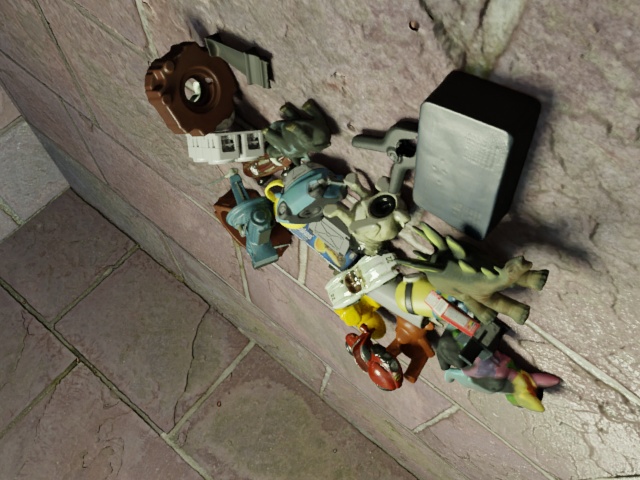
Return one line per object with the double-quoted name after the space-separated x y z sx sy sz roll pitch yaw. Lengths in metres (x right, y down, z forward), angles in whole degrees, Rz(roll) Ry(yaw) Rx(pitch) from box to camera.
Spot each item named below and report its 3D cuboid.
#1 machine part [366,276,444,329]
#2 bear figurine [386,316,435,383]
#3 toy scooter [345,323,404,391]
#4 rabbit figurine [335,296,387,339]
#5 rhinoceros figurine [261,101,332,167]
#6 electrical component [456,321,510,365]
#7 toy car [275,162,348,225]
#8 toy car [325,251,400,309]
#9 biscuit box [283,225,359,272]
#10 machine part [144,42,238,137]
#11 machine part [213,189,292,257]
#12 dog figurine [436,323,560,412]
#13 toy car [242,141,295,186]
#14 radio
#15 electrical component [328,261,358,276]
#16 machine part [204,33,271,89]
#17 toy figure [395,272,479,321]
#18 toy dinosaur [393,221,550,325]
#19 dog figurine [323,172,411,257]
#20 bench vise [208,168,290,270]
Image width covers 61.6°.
0.173 0.123 1.196 0.243 0.079 0.079 29 154 28 "machine part"
0.212 0.238 1.281 0.120 0.132 0.195 35 163 28 "bear figurine"
0.128 0.267 1.274 0.184 0.075 0.135 40 147 32 "toy scooter"
0.103 0.187 1.377 0.163 0.122 0.173 16 148 56 "rabbit figurine"
-0.046 -0.193 1.007 0.112 0.073 0.190 41 159 -26 "rhinoceros figurine"
0.309 0.198 1.050 0.075 0.119 0.047 35 153 12 "electrical component"
-0.025 -0.100 1.064 0.161 0.109 0.103 -40 61 42 "toy car"
0.091 0.084 1.165 0.202 0.056 0.073 -38 67 38 "toy car"
-0.003 -0.004 1.262 0.203 0.059 0.063 39 -179 9 "biscuit box"
-0.240 -0.286 1.025 0.056 0.179 0.179 15 145 44 "machine part"
-0.185 -0.044 1.482 0.201 0.087 0.201 12 142 51 "machine part"
0.366 0.264 1.103 0.219 0.108 0.191 16 144 40 "dog figurine"
-0.124 -0.169 1.198 0.089 0.053 0.202 54 157 -18 "toy car"
0.202 -0.108 0.735 0.131 0.073 0.229 33 155 25 "radio"
0.067 0.072 1.316 0.102 0.045 0.078 28 112 25 "electrical component"
-0.144 -0.324 0.965 0.139 0.039 0.084 34 162 16 "machine part"
0.233 0.120 1.068 0.180 0.089 0.082 19 158 38 "toy figure"
0.227 0.048 0.891 0.199 0.105 0.471 31 172 2 "toy dinosaur"
0.117 -0.021 1.019 0.173 0.121 0.190 36 171 42 "dog figurine"
-0.167 -0.059 1.292 0.223 0.129 0.240 86 159 -71 "bench vise"
